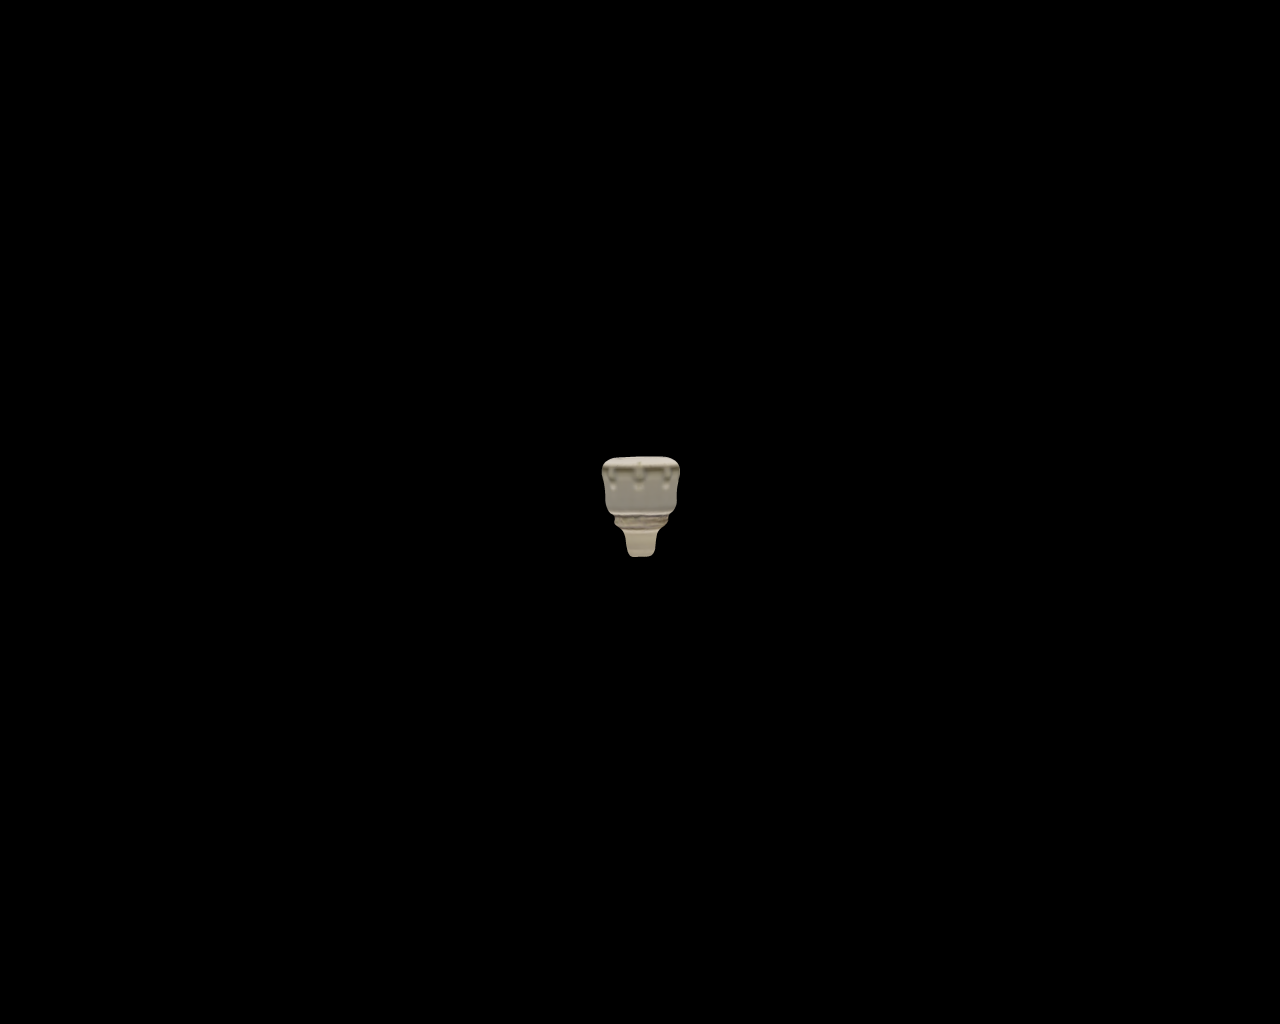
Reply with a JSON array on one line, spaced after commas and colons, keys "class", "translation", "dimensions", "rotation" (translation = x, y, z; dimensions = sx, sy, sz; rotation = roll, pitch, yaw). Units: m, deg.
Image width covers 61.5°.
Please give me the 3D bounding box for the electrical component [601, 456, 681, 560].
[{"class": "electrical component", "translation": [0.001, -0.003, 0.650], "dimensions": [0.048, 0.062, 0.048], "rotation": [0, 5, 0]}]
